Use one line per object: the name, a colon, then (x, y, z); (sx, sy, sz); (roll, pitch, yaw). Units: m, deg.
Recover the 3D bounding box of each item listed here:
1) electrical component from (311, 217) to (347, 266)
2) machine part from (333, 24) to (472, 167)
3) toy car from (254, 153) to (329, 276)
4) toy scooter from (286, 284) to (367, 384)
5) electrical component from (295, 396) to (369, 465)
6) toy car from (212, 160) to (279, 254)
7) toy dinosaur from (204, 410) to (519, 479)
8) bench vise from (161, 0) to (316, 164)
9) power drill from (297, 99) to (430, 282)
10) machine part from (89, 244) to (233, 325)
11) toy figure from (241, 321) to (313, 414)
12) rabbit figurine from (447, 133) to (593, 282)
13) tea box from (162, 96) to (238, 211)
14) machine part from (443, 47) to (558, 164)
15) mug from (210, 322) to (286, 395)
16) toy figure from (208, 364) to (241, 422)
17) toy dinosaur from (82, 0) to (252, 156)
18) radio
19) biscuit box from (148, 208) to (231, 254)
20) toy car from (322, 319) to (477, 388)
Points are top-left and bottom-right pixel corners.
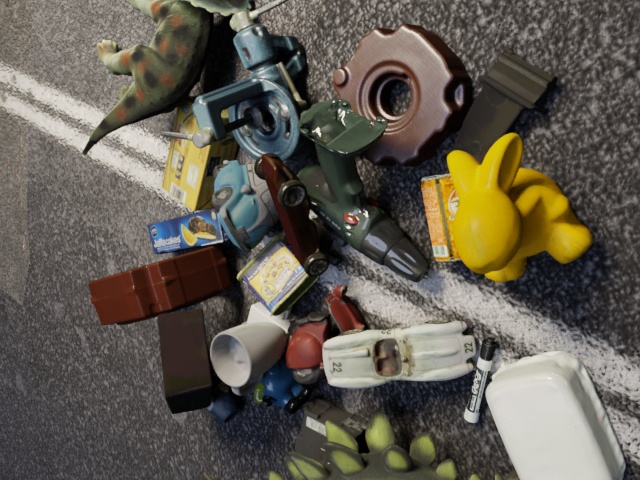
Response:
electrical component: (-0.002, -0.002, 0.817); (0.094, 0.021, 0.063); (34, 119, 28)
machine part: (0.098, -0.179, 0.680); (0.180, 0.056, 0.179); (9, 106, 35)
toy car: (-0.033, -0.035, 0.733); (0.089, 0.053, 0.201); (53, 166, 44)
toy scooter: (0.015, 0.139, 0.801); (0.184, 0.075, 0.135); (-16, 92, 33)
electrical component: (0.019, 0.332, 0.854); (0.115, 0.058, 0.134); (18, 111, 35)
toy car: (-0.103, -0.063, 0.828); (0.103, 0.162, 0.109); (-18, 130, 5)
toy dinosaur: (0.053, 0.352, 0.753); (0.472, 0.105, 0.198); (-18, 94, 18)
bench vise: (-0.092, -0.191, 0.719); (0.129, 0.240, 0.223); (3, 118, 34)
power drill: (0.051, -0.065, 0.686); (0.232, 0.086, 0.207); (37, 161, 33)
machine part: (-0.269, 0.077, 0.926); (0.202, 0.201, 0.087); (-16, 92, 38)
toy figure: (-0.094, 0.214, 0.897); (0.180, 0.082, 0.089); (43, 120, 23)
rabbit figurine: (0.197, -0.027, 0.564); (0.122, 0.173, 0.162); (-11, 98, 43)
tea box: (-0.200, -0.146, 0.907); (0.098, 0.068, 0.169); (35, 118, 27)
machine part: (0.203, -0.141, 0.619); (0.084, 0.039, 0.138); (41, 120, 17)
mug: (-0.099, 0.175, 0.815); (0.081, 0.107, 0.109); (7, 106, 35)
toy figure: (-0.208, 0.269, 1.017); (0.064, 0.057, 0.155); (-46, 68, 8)
toy dinosaur: (-0.234, -0.283, 0.823); (0.192, 0.131, 0.404); (31, 102, 37)
radio: (-0.221, 0.204, 0.885); (0.229, 0.073, 0.131); (118, 142, -63)
biscuit box: (-0.222, -0.016, 0.958); (0.203, 0.063, 0.059); (-10, 93, 38)
toy car: (0.103, 0.151, 0.710); (0.202, 0.056, 0.073); (-9, 89, 10)
